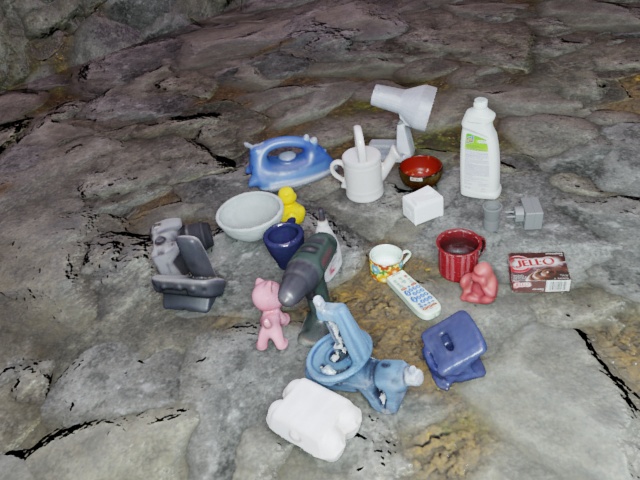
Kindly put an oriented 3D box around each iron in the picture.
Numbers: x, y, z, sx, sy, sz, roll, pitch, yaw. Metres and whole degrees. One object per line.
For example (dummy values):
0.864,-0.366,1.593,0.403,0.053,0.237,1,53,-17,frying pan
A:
-0.082,-0.229,1.571,0.258,0.142,0.118,-14,38,-6,iron

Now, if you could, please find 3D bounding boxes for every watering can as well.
0.114,-0.202,1.454,0.173,0.194,0.100,-20,39,-14,watering can

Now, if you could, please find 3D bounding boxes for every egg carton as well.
-0.011,0.295,0.943,0.149,0.069,0.107,18,45,30,egg carton

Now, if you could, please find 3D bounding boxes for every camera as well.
-0.325,0.003,1.355,0.137,0.101,0.143,-13,38,-6,camera

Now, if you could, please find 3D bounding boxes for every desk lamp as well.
0.220,-0.325,1.574,0.202,0.214,0.118,4,39,16,desk lamp

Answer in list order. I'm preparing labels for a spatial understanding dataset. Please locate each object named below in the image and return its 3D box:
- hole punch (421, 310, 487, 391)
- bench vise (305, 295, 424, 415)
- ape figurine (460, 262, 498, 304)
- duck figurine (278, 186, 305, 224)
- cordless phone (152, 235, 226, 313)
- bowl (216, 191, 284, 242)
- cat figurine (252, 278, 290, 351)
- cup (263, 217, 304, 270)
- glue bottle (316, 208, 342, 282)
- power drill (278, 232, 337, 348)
0.233,0.192,1.008,0.101,0.091,0.108,-13,38,-5,hole punch
0.066,0.179,0.953,0.207,0.220,0.121,-2,38,10,bench vise
0.319,0.081,1.132,0.076,0.092,0.077,-19,39,-13,ape figurine
-0.080,-0.090,1.438,0.077,0.086,0.104,-13,38,-5,duck figurine
-0.289,0.058,1.209,0.147,0.185,0.094,0,39,12,cordless phone
-0.166,-0.046,1.408,0.167,0.075,0.167,-5,38,5,bowl
-0.101,0.135,1.127,0.067,0.118,0.127,-7,38,3,cat figurine
-0.073,0.012,1.298,0.091,0.095,0.118,3,39,15,cup
0.011,0.004,1.226,0.037,0.173,0.078,10,42,24,glue bottle
-0.014,0.102,1.077,0.075,0.209,0.230,3,39,16,power drill
